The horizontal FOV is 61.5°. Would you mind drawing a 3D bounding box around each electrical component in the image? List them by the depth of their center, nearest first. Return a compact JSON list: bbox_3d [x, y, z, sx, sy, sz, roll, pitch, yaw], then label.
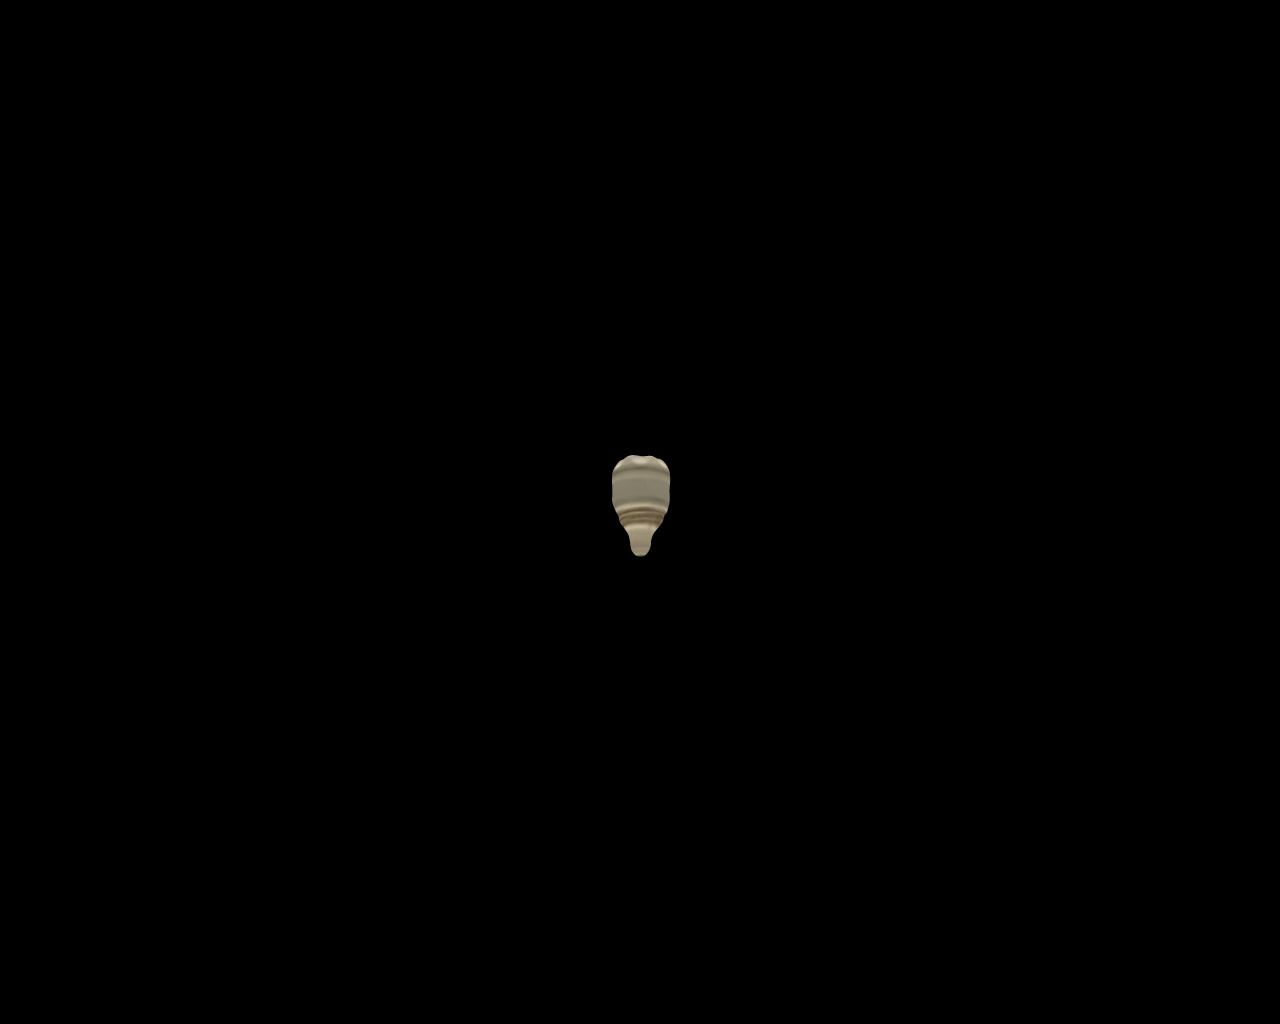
[{"bbox_3d":[0.001,-0.003,0.650,0.035,0.061,0.035,0,-16,0],"label":"electrical component"}]
